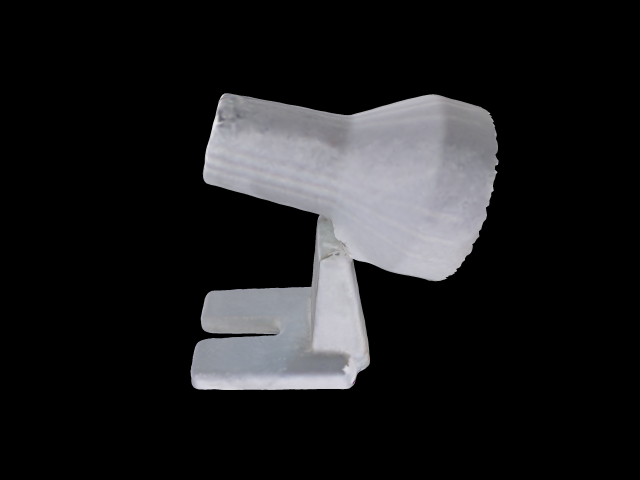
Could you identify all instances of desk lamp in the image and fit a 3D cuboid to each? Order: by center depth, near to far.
[{"bbox_3d":[0.004,0.001,0.400,0.203,0.214,0.118,-2,36,-2],"label":"desk lamp"}]
